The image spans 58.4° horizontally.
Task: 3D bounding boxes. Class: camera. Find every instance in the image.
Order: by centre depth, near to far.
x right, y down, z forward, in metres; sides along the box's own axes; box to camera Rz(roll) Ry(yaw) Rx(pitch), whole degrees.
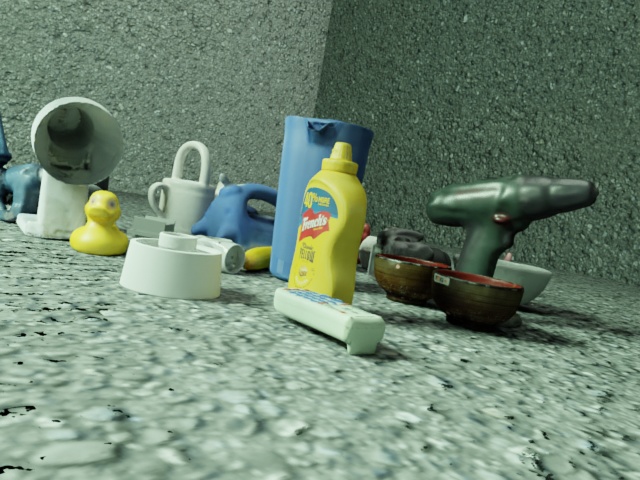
[{"bbox_3d":[0.170,0.035,1.016,0.137,0.101,0.143,9,4,-18],"label":"camera"}]

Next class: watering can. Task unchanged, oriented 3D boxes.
[{"bbox_3d":[-0.246,-0.090,1.094,0.100,0.194,0.173,11,4,17],"label":"watering can"}]

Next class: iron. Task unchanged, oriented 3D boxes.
[{"bbox_3d":[-0.104,-0.038,1.074,0.118,0.141,0.259,13,5,42],"label":"iron"}]

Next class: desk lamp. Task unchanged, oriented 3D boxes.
[{"bbox_3d":[-0.384,-0.108,0.861,0.118,0.213,0.202,7,5,-36],"label":"desk lamp"}]

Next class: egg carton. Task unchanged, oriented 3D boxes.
[{"bbox_3d":[0.158,0.035,1.212,0.151,0.069,0.107,7,5,-36],"label":"egg carton"}]

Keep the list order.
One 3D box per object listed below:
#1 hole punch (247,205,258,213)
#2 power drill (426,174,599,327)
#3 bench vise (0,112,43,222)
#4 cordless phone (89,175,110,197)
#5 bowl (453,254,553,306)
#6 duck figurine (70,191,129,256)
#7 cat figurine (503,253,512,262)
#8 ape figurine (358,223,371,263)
[{"bbox_3d":[-0.184,-0.039,1.275,0.108,0.091,0.101,11,4,11],"label":"hole punch"},{"bbox_3d":[0.249,0.008,0.797,0.228,0.208,0.076,13,5,38],"label":"power drill"},{"bbox_3d":[-0.549,-0.148,0.976,0.208,0.220,0.121,8,4,-19],"label":"bench vise"},{"bbox_3d":[-0.454,-0.120,1.062,0.147,0.185,0.094,10,4,7],"label":"cordless phone"},{"bbox_3d":[0.306,0.074,0.982,0.167,0.075,0.167,10,4,0],"label":"bowl"},{"bbox_3d":[-0.307,-0.027,0.812,0.077,0.086,0.104,9,4,-9],"label":"duck figurine"},{"bbox_3d":[0.345,0.045,1.180,0.128,0.118,0.067,8,4,-24],"label":"cat figurine"},{"bbox_3d":[0.090,0.006,1.300,0.077,0.092,0.076,13,5,37],"label":"ape figurine"}]
